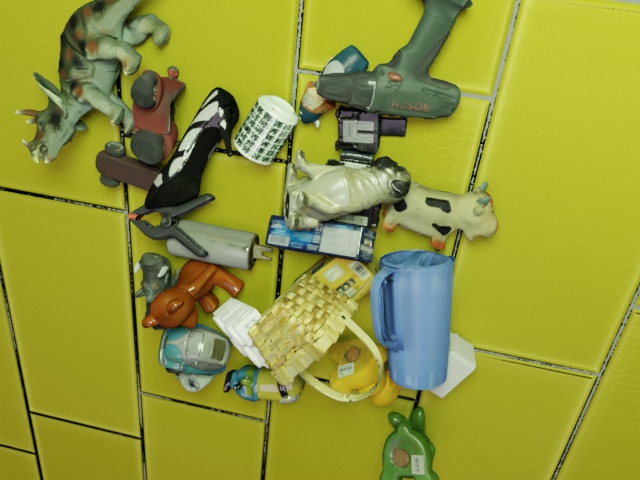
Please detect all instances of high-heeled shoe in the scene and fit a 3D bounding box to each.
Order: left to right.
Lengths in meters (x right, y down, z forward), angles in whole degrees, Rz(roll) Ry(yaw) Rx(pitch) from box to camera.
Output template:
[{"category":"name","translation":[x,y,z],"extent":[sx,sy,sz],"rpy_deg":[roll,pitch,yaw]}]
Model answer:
[{"category":"high-heeled shoe","translation":[-0.242,-0.164,0.965],"extent":[0.249,0.086,0.145],"rpy_deg":[-27,65,23]}]

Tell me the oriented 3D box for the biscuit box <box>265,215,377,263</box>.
[{"category":"biscuit box","translation":[-0.002,-0.003,0.978],"extent":[0.203,0.062,0.059],"rpy_deg":[9,86,32]}]

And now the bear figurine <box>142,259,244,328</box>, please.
[{"category":"bear figurine","translation":[-0.249,0.120,1.055],"extent":[0.120,0.196,0.132],"rpy_deg":[-35,110,24]}]

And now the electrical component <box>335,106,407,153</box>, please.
[{"category":"electrical component","translation":[0.086,-0.188,0.918],"extent":[0.119,0.048,0.074],"rpy_deg":[8,118,10]}]

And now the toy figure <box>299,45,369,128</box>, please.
[{"category":"toy figure","translation":[0.013,-0.254,0.897],"extent":[0.057,0.064,0.154],"rpy_deg":[24,124,-42]}]

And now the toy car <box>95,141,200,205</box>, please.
[{"category":"toy car","translation":[-0.330,-0.123,1.035],"extent":[0.202,0.053,0.089],"rpy_deg":[18,123,-8]}]

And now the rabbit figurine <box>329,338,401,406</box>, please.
[{"category":"rabbit figurine","translation":[0.118,0.279,1.124],"extent":[0.162,0.122,0.173],"rpy_deg":[-26,122,13]}]

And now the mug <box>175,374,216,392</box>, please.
[{"category":"mug","translation":[-0.279,0.287,1.201],"extent":[0.110,0.107,0.080],"rpy_deg":[-15,110,17]}]

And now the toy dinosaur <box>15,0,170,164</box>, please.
[{"category":"toy dinosaur","translation":[-0.389,-0.315,0.926],"extent":[0.192,0.131,0.404],"rpy_deg":[29,112,-4]}]

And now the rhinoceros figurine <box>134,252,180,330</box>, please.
[{"category":"rhinoceros figurine","translation":[-0.342,0.102,1.121],"extent":[0.073,0.112,0.190],"rpy_deg":[14,126,8]}]

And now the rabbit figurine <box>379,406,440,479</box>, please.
[{"category":"rabbit figurine","translation":[0.193,0.450,1.166],"extent":[0.121,0.170,0.159],"rpy_deg":[-16,70,17]}]

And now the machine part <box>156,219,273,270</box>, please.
[{"category":"machine part","translation":[-0.211,0.009,1.065],"extent":[0.243,0.079,0.079],"rpy_deg":[10,118,7]}]

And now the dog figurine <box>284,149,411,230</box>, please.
[{"category":"dog figurine","translation":[0.042,-0.072,0.905],"extent":[0.190,0.172,0.121],"rpy_deg":[2,80,-15]}]

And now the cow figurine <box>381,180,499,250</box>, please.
[{"category":"cow figurine","translation":[0.216,-0.053,0.940],"extent":[0.195,0.085,0.127],"rpy_deg":[19,125,4]}]

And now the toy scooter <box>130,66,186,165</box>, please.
[{"category":"toy scooter","translation":[-0.281,-0.230,0.946],"extent":[0.075,0.135,0.183],"rpy_deg":[16,137,0]}]

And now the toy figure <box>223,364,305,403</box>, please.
[{"category":"toy figure","translation":[-0.123,0.315,1.197],"extent":[0.180,0.082,0.089],"rpy_deg":[4,119,13]}]

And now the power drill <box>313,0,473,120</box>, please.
[{"category":"power drill","translation":[0.125,-0.287,0.817],"extent":[0.232,0.086,0.207],"rpy_deg":[13,110,-15]}]

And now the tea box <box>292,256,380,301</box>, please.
[{"category":"tea box","translation":[0.031,0.082,1.052],"extent":[0.169,0.068,0.098],"rpy_deg":[-37,103,26]}]

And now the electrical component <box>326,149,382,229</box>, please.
[{"category":"electrical component","translation":[0.060,-0.093,0.965],"extent":[0.115,0.058,0.134],"rpy_deg":[10,117,5]}]

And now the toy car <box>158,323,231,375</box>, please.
[{"category":"toy car","translation":[-0.242,0.228,1.107],"extent":[0.161,0.109,0.103],"rpy_deg":[26,154,-36]}]
